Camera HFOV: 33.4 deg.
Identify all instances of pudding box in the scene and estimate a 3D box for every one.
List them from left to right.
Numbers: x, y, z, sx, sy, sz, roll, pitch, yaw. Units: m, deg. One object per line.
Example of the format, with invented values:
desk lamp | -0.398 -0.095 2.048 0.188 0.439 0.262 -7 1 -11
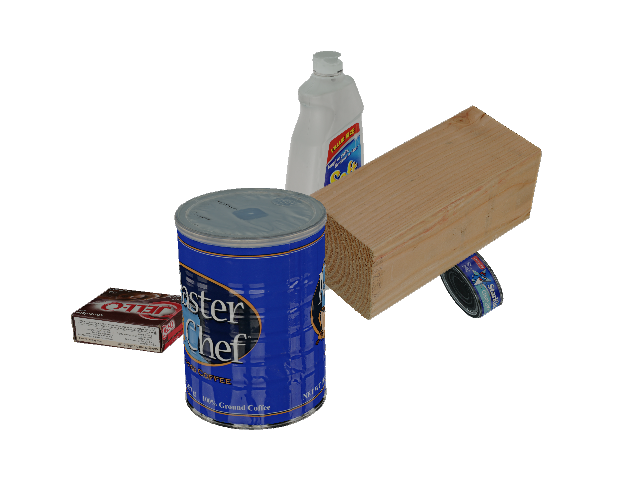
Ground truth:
pudding box | -0.209 0.089 1.203 0.114 0.039 0.090 3 17 18

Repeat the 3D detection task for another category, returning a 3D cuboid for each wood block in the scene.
wood block | 0.093 -0.029 0.971 0.205 0.090 0.091 -30 51 -28

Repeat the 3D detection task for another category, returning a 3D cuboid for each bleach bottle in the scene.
bleach bottle | 0.002 -0.075 1.145 0.102 0.251 0.068 -23 33 -40

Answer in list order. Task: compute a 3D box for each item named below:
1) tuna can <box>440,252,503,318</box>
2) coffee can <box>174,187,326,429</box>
tuna can | 0.178 0.049 1.272 0.033 0.086 0.086 -31 8 -14
coffee can | -0.047 0.045 0.744 0.103 0.140 0.103 0 21 0
